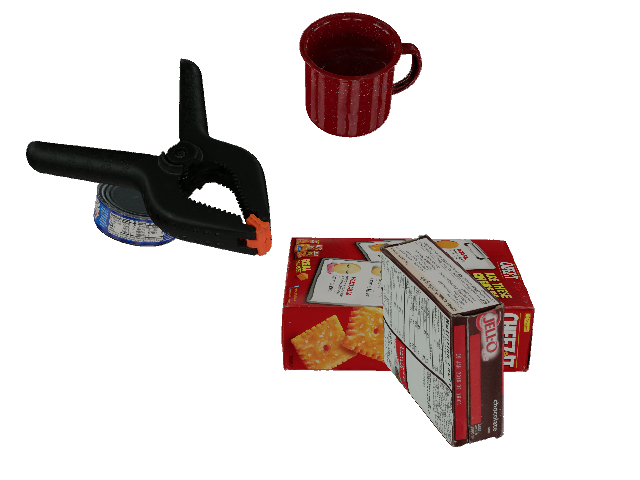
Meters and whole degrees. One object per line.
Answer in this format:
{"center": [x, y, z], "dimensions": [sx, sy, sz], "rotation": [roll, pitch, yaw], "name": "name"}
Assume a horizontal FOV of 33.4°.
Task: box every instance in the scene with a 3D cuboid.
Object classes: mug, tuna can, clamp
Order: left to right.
{"center": [-0.172, -0.029, 1.018], "dimensions": [0.086, 0.034, 0.086], "rotation": [12, 29, -7], "name": "tuna can"}
{"center": [-0.103, -0.063, 0.830], "dimensions": [0.210, 0.036, 0.164], "rotation": [33, 58, 27], "name": "clamp"}
{"center": [0.038, -0.154, 0.995], "dimensions": [0.117, 0.093, 0.081], "rotation": [-14, -38, -12], "name": "mug"}

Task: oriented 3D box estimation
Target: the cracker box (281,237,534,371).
{"center": [0.074, 0.057, 0.980], "dimensions": [0.213, 0.072, 0.164], "rotation": [1, 21, 1], "name": "cracker box"}

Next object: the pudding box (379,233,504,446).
{"center": [0.074, 0.059, 0.658], "dimensions": [0.039, 0.090, 0.114], "rotation": [-11, 25, -17], "name": "pudding box"}
